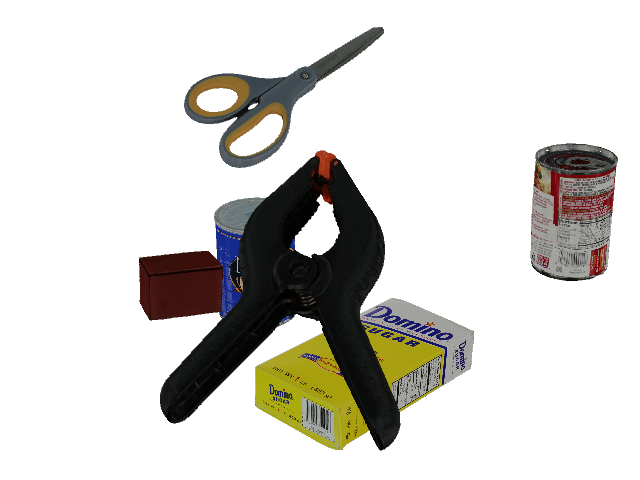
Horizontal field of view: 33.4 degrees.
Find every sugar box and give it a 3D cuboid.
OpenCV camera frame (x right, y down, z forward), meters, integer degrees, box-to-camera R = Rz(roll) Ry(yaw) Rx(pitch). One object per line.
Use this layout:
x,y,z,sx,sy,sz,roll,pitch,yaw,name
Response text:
0.040,0.105,0.886,0.093,0.048,0.175,22,34,37,sugar box

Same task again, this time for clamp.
0.000,0.031,0.559,0.120,0.171,0.039,16,-27,10,clamp

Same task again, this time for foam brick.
-0.145,0.045,1.103,0.078,0.051,0.053,-6,20,-19,foam brick

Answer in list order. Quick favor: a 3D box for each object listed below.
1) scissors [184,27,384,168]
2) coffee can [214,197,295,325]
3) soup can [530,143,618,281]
-0.034,-0.136,0.874,0.096,0.201,0.016,29,-34,9,scissors
-0.082,0.029,1.371,0.103,0.140,0.103,0,26,0,coffee can
0.217,-0.024,0.918,0.068,0.102,0.068,-2,24,1,soup can
